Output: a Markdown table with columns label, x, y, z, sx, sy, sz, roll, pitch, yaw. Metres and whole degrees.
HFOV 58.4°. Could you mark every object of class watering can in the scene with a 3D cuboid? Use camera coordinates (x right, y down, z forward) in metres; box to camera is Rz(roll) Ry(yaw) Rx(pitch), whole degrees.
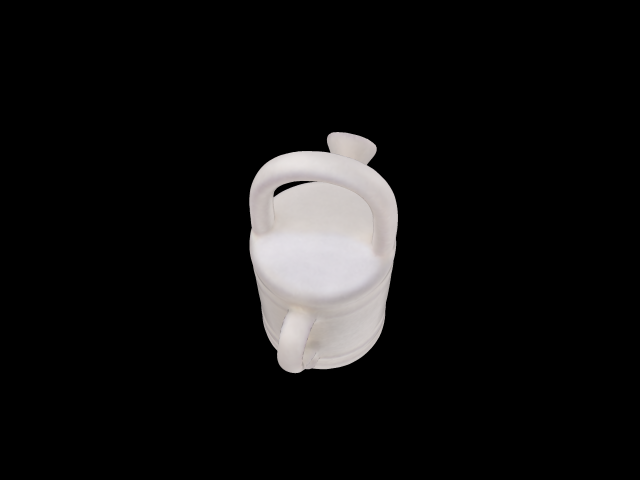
| label | x | y | z | sx | sy | sz | roll | pitch | yaw |
| --- | --- | --- | --- | --- | --- | --- | --- | --- | --- |
| watering can | 0.001 | 0.001 | 0.400 | 0.101 | 0.194 | 0.172 | -6 | 56 | -4 |
